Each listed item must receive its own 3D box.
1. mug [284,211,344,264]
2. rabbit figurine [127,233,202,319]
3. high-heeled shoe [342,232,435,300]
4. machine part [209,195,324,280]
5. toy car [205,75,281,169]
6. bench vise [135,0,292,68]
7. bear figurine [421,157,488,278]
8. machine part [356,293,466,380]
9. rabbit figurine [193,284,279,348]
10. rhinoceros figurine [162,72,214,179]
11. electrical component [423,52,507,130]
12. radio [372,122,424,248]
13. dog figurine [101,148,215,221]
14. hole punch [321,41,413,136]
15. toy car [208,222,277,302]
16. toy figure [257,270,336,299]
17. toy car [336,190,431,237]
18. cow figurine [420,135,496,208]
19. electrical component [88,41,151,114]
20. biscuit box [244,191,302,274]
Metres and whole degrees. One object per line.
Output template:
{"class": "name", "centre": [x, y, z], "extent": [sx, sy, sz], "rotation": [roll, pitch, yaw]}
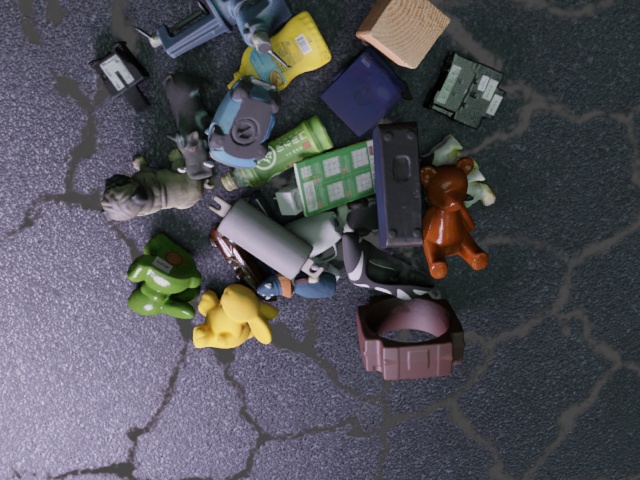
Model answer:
{"class": "mug", "centre": [-0.002, -0.003, 1.064], "extent": [0.107, 0.081, 0.109], "rotation": [-25, 110, 28]}
{"class": "rabbit figurine", "centre": [-0.322, 0.093, 1.102], "extent": [0.159, 0.121, 0.170], "rotation": [28, 125, -20]}
{"class": "high-heeled shoe", "centre": [0.139, 0.052, 1.070], "extent": [0.145, 0.086, 0.248], "rotation": [-4, 150, 21]}
{"class": "machine part", "centre": [-0.101, -0.001, 1.002], "extent": [0.243, 0.079, 0.079], "rotation": [34, 105, -6]}
{"class": "toy car", "centre": [-0.142, -0.215, 0.951], "extent": [0.109, 0.103, 0.161], "rotation": [9, 113, -34]}
{"class": "bench vise", "centre": [-0.173, -0.367, 0.891], "extent": [0.241, 0.129, 0.223], "rotation": [-26, 80, 9]}
{"class": "bear figurine", "centre": [0.246, -0.045, 1.003], "extent": [0.120, 0.132, 0.195], "rotation": [-10, 131, -6]}
{"class": "machine part", "centre": [0.181, 0.194, 1.101], "extent": [0.201, 0.201, 0.087], "rotation": [-5, 115, -2]}
{"class": "rabbit figurine", "centre": [-0.167, 0.154, 1.081], "extent": [0.162, 0.122, 0.173], "rotation": [22, 138, -8]}
{"class": "rhinoceros figurine", "centre": [-0.230, -0.206, 0.972], "extent": [0.073, 0.112, 0.190], "rotation": [-7, 103, 11]}
{"class": "electrical component", "centre": [0.278, -0.274, 1.007], "extent": [0.134, 0.058, 0.114], "rotation": [22, 110, -11]}
{"class": "radio", "centre": [0.142, -0.098, 0.982], "extent": [0.073, 0.131, 0.229], "rotation": [-5, 92, 0]}
{"class": "dog figurine", "centre": [-0.290, -0.086, 0.977], "extent": [0.172, 0.191, 0.121], "rotation": [-12, 111, 0]}
{"class": "hole punch", "centre": [0.078, -0.263, 0.957], "extent": [0.142, 0.092, 0.116], "rotation": [44, 138, -14]}
{"class": "toy car", "centre": [-0.156, 0.052, 1.087], "extent": [0.089, 0.053, 0.202], "rotation": [-7, 120, 48]}
{"class": "toy figure", "centre": [-0.046, 0.089, 1.059], "extent": [0.154, 0.058, 0.064], "rotation": [1, 120, -7]}
{"class": "toy car", "centre": [0.133, -0.054, 1.084], "extent": [0.202, 0.056, 0.073], "rotation": [-8, 105, -1]}
{"class": "cow figurine", "centre": [0.270, -0.118, 1.059], "extent": [0.098, 0.068, 0.167], "rotation": [-37, 105, 16]}
{"class": "electrical component", "centre": [-0.349, -0.290, 0.972], "extent": [0.075, 0.048, 0.119], "rotation": [-34, 109, 10]}
{"class": "biscuit box", "centre": [-0.096, 0.003, 1.088], "extent": [0.059, 0.063, 0.202], "rotation": [-29, 109, 9]}
